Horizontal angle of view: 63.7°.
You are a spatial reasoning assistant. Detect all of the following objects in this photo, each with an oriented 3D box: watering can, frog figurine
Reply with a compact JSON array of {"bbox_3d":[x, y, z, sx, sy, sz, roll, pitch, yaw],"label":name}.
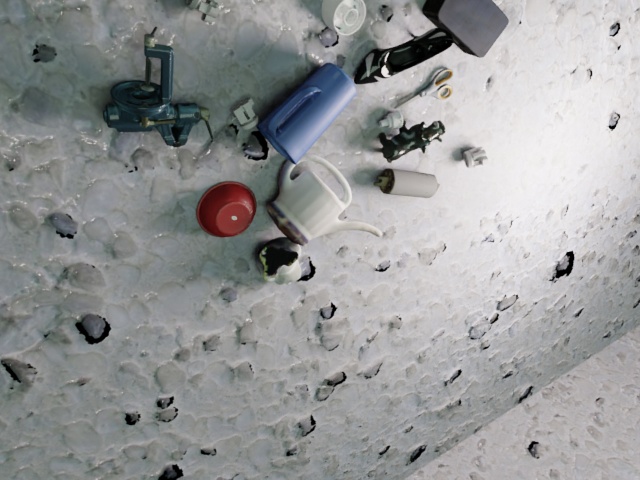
[{"bbox_3d":[0.004,-0.070,1.397,0.225,0.105,0.344,-43,111,-3],"label":"watering can"},{"bbox_3d":[-0.106,0.061,1.450,0.138,0.123,0.158,-55,165,-2],"label":"frog figurine"}]
